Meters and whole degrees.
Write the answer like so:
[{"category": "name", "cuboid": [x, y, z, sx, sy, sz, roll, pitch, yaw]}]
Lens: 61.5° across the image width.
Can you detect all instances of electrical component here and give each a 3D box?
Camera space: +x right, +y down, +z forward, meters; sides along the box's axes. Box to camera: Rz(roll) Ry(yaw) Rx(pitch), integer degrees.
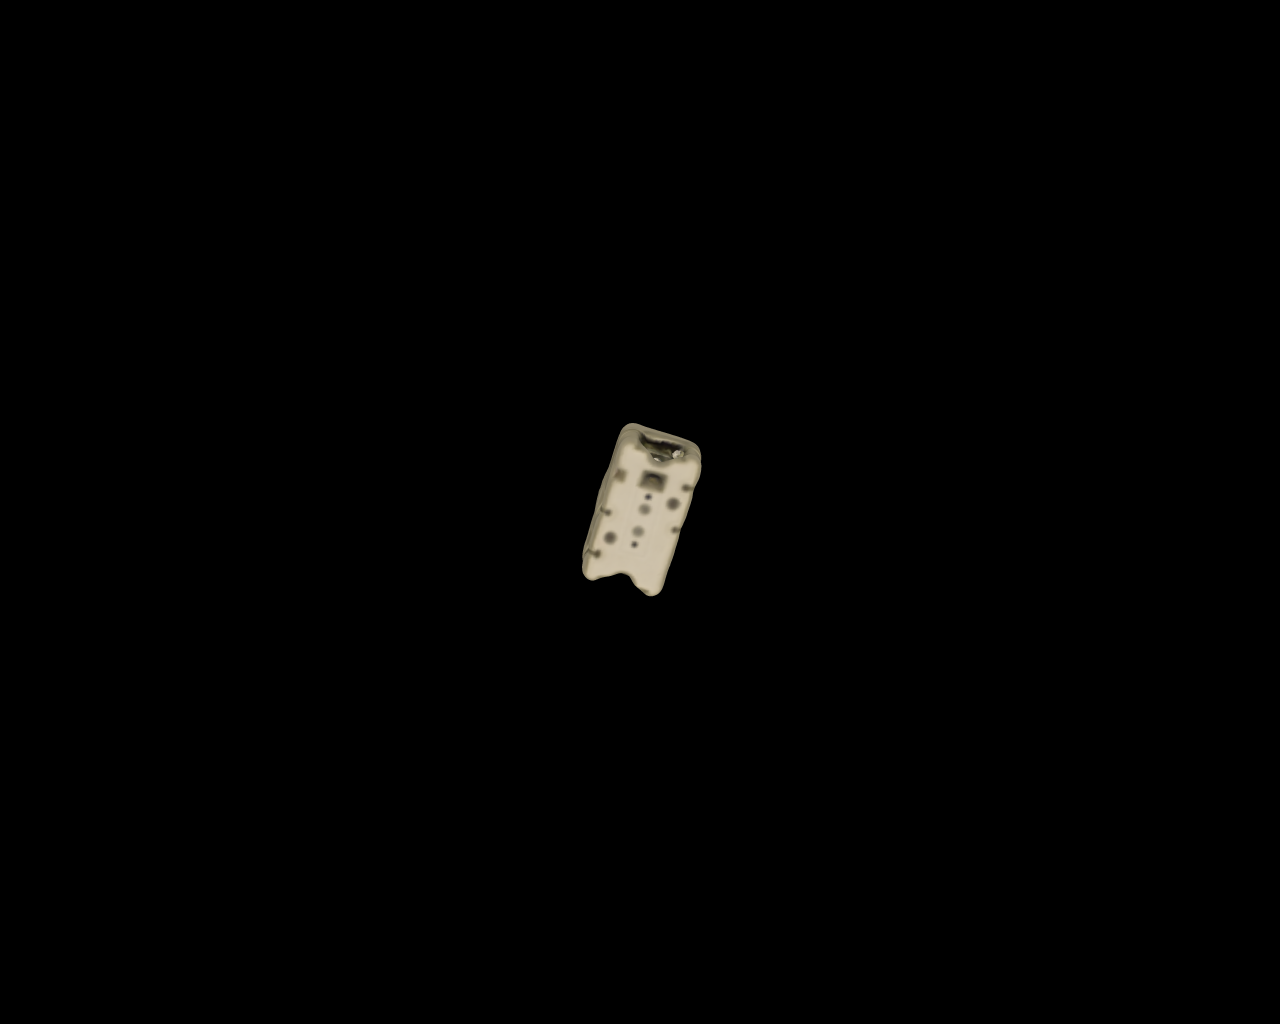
[{"category": "electrical component", "cuboid": [0.001, -0.003, 0.650, 0.050, 0.089, 0.056, 17, 16, -5]}]
